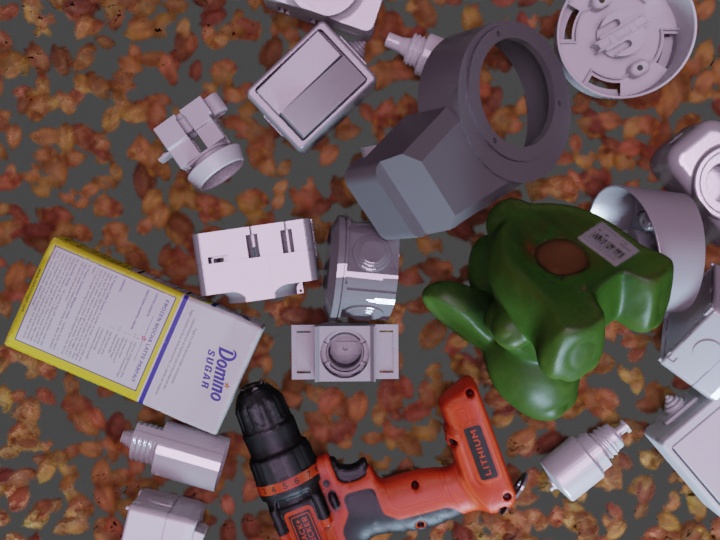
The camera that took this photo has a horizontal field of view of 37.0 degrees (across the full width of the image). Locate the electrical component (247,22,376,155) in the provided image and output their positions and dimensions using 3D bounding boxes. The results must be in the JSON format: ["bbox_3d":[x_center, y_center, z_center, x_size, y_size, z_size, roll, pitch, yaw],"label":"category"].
[{"bbox_3d":[-0.031,-0.142,0.818,0.096,0.061,0.061,-43,92,1],"label":"electrical component"}]

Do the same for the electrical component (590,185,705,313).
[{"bbox_3d":[0.215,-0.014,0.808,0.064,0.099,0.099,1,92,-6],"label":"electrical component"}]

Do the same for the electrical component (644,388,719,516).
[{"bbox_3d":[0.270,0.135,0.829,0.062,0.061,0.096,-40,92,1],"label":"electrical component"}]

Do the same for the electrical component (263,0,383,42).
[{"bbox_3d":[-0.026,-0.215,0.818,0.089,0.055,0.050,19,92,-1],"label":"electrical component"}]

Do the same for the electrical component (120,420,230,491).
[{"bbox_3d":[-0.146,0.140,0.836,0.081,0.043,0.043,16,92,-1],"label":"electrical component"}]

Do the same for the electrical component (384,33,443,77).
[{"bbox_3d":[0.049,-0.167,0.831,0.061,0.035,0.035,23,92,1],"label":"electrical component"}]

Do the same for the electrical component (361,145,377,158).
[{"bbox_3d":[0.031,-0.074,0.825,0.055,0.055,0.047,-9,96,0],"label":"electrical component"}]

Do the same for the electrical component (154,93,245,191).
[{"bbox_3d":[-0.121,-0.095,0.828,0.066,0.048,0.055,-35,84,1],"label":"electrical component"}]

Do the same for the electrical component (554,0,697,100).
[{"bbox_3d":[0.197,-0.178,0.816,0.099,0.064,0.099,0,92,0],"label":"electrical component"}]

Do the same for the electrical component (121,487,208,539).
[{"bbox_3d":[-0.155,0.225,0.829,0.061,0.061,0.096,14,92,-1],"label":"electrical component"}]

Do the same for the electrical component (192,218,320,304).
[{"bbox_3d":[-0.078,-0.006,0.828,0.089,0.050,0.055,-8,92,0],"label":"electrical component"}]

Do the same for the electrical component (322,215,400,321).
[{"bbox_3d":[0.000,0.000,0.815,0.051,0.080,0.080,5,92,-5],"label":"electrical component"}]

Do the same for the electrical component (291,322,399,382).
[{"bbox_3d":[-0.011,0.061,0.824,0.081,0.064,0.042,0,91,-1],"label":"electrical component"}]

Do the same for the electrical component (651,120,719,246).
[{"bbox_3d":[0.275,-0.065,0.823,0.054,0.059,0.095,-40,92,1],"label":"electrical component"}]

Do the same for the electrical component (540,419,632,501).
[{"bbox_3d":[0.177,0.145,0.839,0.078,0.040,0.040,-39,92,1],"label":"electrical component"}]

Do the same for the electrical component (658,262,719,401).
[{"bbox_3d":[0.271,0.045,0.813,0.061,0.096,0.061,36,121,-1],"label":"electrical component"}]
